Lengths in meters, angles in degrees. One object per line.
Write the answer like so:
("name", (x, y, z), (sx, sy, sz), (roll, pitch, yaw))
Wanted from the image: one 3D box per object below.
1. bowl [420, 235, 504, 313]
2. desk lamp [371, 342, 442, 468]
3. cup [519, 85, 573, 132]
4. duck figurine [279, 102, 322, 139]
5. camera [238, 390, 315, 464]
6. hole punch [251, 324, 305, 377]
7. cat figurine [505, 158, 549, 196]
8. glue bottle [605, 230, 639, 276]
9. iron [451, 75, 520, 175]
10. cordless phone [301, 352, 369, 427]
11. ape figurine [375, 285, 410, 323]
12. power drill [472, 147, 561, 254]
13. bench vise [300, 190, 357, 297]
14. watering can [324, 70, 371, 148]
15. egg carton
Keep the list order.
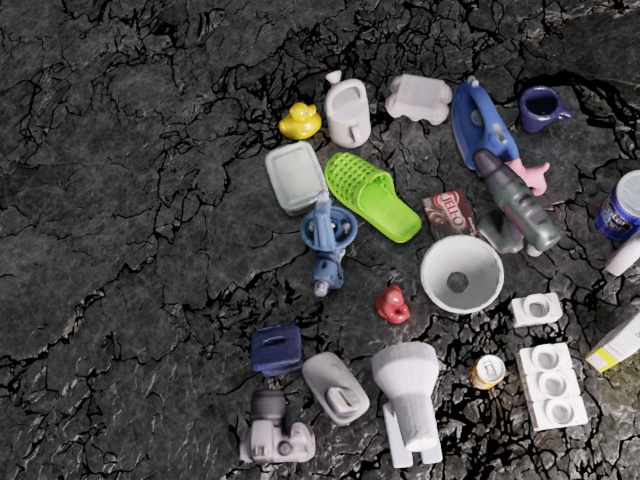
("bowl", (0.290, 0.077, 1.189), (0.167, 0.075, 0.167), (-2, 69, 6))
("desk lamp", (0.167, 0.304, 1.045), (0.118, 0.214, 0.203), (-10, 68, 4))
("cup", (0.499, -0.282, 1.287), (0.117, 0.095, 0.092), (24, 74, 15))
("duck figurine", (-0.051, -0.292, 1.365), (0.104, 0.086, 0.077), (-17, 68, 1))
("camera", (-0.087, 0.362, 1.116), (0.143, 0.101, 0.137), (-4, 69, 6))
("hole punch", (-0.090, 0.222, 1.174), (0.108, 0.091, 0.101), (-11, 68, 3))
("cat figurine", (0.429, -0.139, 1.230), (0.127, 0.118, 0.067), (-12, 68, 3))
("glue bottle", (0.615, 0.012, 1.120), (0.037, 0.173, 0.078), (38, 78, 19))
("iron", (0.358, -0.279, 1.278), (0.118, 0.141, 0.258), (-18, 68, 1))
("cordless phone", (0.021, 0.277, 1.089), (0.094, 0.185, 0.147), (-38, 69, -7))
("ape figurine", (0.150, 0.127, 1.179), (0.076, 0.092, 0.078), (9, 71, 11))
("power drill", (0.378, -0.060, 1.157), (0.075, 0.208, 0.229), (-36, 69, -7))
("bench vise", (0.023, 0.002, 1.173), (0.121, 0.220, 0.207), (-12, 68, 3))
("watering can", (0.056, -0.303, 1.297), (0.101, 0.194, 0.172), (-40, 70, -8))
("egg carton", (0.233, -0.332, 1.353), (0.150, 0.069, 0.107), (12, 72, 12))
